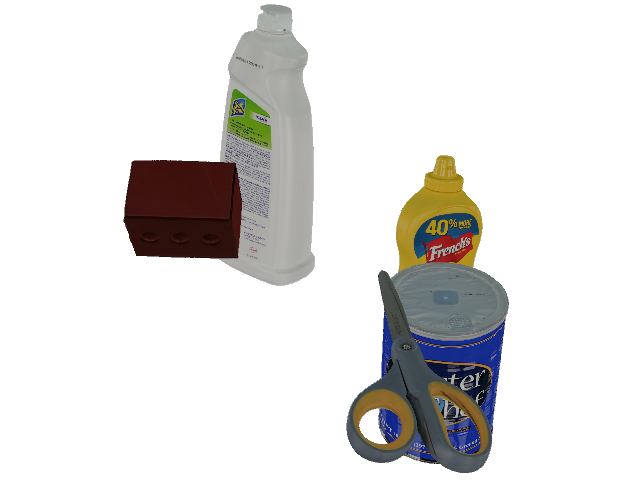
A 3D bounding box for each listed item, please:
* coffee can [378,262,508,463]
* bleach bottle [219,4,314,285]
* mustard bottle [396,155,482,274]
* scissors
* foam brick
[{"bbox_3d":[0.103,0.104,0.912,0.103,0.140,0.103,0,33,0],"label":"coffee can"},{"bbox_3d":[-0.045,-0.090,0.993,0.103,0.251,0.067,23,30,30],"label":"bleach bottle"},{"bbox_3d":[0.128,0.003,1.153,0.096,0.192,0.058,-5,19,-21],"label":"mustard bottle"},{"bbox_3d":[0.041,0.082,0.700,0.096,0.016,0.202,-8,34,-21],"label":"scissors"},{"bbox_3d":[-0.098,-0.022,0.768,0.078,0.051,0.053,1,-31,3],"label":"foam brick"}]
